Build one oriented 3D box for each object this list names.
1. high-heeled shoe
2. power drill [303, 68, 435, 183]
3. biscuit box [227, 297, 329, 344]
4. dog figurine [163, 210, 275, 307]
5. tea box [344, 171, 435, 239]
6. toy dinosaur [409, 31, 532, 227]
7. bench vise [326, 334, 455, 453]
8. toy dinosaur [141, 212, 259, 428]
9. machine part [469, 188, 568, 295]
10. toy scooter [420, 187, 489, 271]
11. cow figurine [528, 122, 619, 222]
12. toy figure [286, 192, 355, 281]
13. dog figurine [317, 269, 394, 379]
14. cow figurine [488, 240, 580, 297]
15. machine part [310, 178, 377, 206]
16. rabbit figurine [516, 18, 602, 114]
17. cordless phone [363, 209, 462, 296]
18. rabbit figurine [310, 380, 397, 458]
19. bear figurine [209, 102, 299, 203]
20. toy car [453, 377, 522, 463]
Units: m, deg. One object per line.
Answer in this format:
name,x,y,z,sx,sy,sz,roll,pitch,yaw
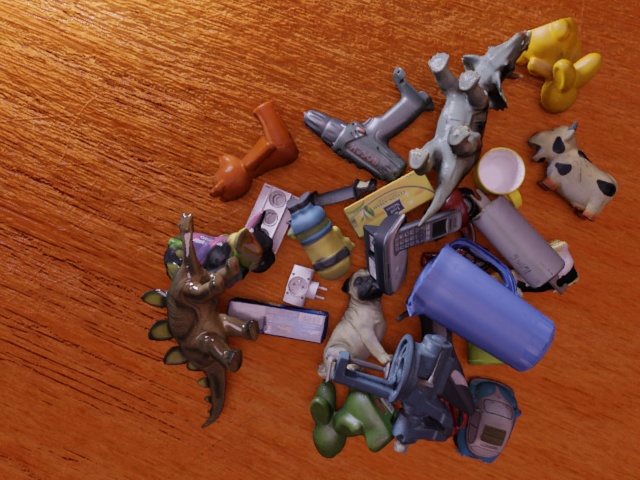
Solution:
high-heeled shoe,0.251,0.196,1.028,0.145,0.086,0.249,-25,70,-25
power drill,0.110,-0.243,1.078,0.232,0.086,0.207,42,87,3
biscuit box,-0.084,0.161,1.085,0.203,0.063,0.059,9,88,4
dog figurine,-0.187,0.016,1.027,0.191,0.108,0.219,40,126,1
tea box,0.135,-0.070,1.061,0.170,0.098,0.068,-28,87,1
toy dinosaur,0.266,-0.205,1.011,0.131,0.192,0.404,20,91,40
bench vise,0.120,0.253,0.935,0.241,0.129,0.223,17,111,-1
toy dinosaur,-0.220,0.173,1.008,0.199,0.105,0.470,2,110,26
machine part,0.362,0.003,0.985,0.079,0.079,0.243,-40,84,2
toy scooter,0.254,-0.010,1.064,0.135,0.075,0.183,-15,91,5
cow figurine,0.490,-0.141,1.046,0.195,0.085,0.127,42,97,7
toy figure,-0.005,-0.002,1.056,0.180,0.082,0.089,57,47,-21
dog figurine,0.058,0.166,1.065,0.172,0.121,0.190,-16,75,-6
cow figurine,0.417,0.071,1.054,0.167,0.068,0.098,-25,92,3
machine part,0.047,-0.094,1.084,0.139,0.084,0.039,-15,110,12
rabbit figurine,0.464,-0.331,1.035,0.122,0.162,0.173,-15,105,-9
cordless phone,0.180,0.012,1.011,0.184,0.089,0.146,-17,125,-11
rabbit figurine,0.046,0.355,1.045,0.170,0.121,0.159,-39,91,17
bear figurine,-0.145,-0.165,1.077,0.196,0.120,0.132,-28,83,8
toy car,0.320,0.353,1.031,0.109,0.103,0.161,18,87,5
